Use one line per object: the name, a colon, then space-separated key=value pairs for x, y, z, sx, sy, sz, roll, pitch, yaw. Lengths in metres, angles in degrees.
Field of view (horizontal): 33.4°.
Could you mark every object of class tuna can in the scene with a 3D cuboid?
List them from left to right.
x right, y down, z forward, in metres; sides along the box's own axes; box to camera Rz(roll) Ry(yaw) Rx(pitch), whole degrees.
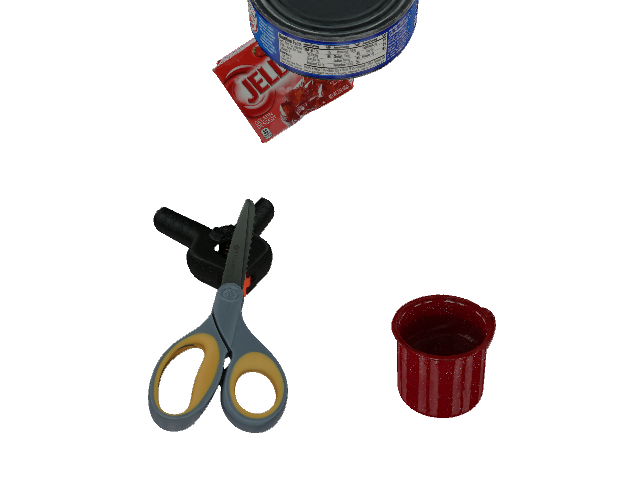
tuna can: x=0.006 y=-0.121 z=0.524 sx=0.086 sy=0.086 sz=0.034 roll=0 pitch=-31 yaw=1

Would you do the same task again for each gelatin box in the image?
gelatin box: x=-0.029 y=-0.131 z=0.847 sx=0.089 sy=0.073 sz=0.030 roll=-30 pitch=18 yaw=16

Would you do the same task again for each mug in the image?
mug: x=0.121 y=0.105 z=1.001 sx=0.117 sy=0.081 sz=0.093 roll=-30 pitch=43 yaw=-33

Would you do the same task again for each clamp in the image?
clamp: x=-0.082 y=0.001 z=1.016 sx=0.120 sy=0.039 sz=0.172 roll=-16 pitch=32 yaw=-17

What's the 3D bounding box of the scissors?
scissors: x=-0.046 y=0.052 z=0.718 sx=0.096 sy=0.016 sz=0.201 roll=21 pitch=48 yaw=9
